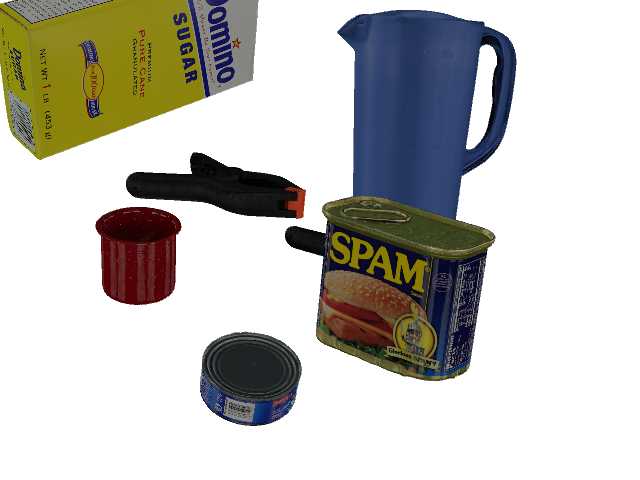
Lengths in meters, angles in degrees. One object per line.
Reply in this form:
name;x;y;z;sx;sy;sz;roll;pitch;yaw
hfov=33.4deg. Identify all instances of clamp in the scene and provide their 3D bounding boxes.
clamp;0.071;0.021;1.246;0.164;0.036;0.210;-21;51;-38
clamp;-0.098;-0.050;1.024;0.172;0.039;0.120;15;28;35

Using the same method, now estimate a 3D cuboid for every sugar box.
sugar box;-0.119;-0.125;0.692;0.175;0.093;0.048;-25;48;-33

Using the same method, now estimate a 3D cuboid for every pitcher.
pitcher;0.105;-0.116;1.115;0.149;0.243;0.144;11;15;33

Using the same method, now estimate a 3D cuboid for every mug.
mug;-0.210;0.014;1.191;0.093;0.081;0.117;-19;35;-39

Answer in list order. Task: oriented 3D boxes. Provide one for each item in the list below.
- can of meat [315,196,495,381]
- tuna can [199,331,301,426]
can of meat;0.046;0.028;0.633;0.102;0.084;0.057;19;23;35
tuna can;-0.061;0.119;0.919;0.086;0.034;0.086;7;34;-5
